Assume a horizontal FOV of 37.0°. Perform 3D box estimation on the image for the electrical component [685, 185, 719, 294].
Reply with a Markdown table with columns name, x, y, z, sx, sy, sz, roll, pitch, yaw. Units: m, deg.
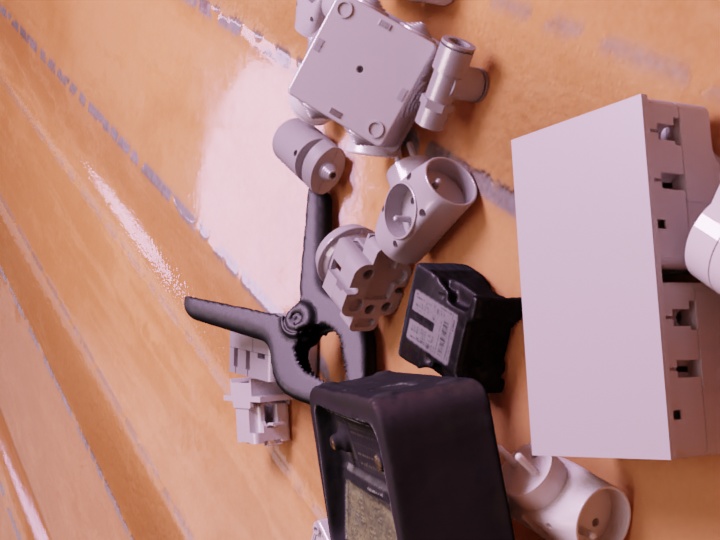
| name | x | y | z | sx | sy | sz | roll | pitch | yaw |
| --- | --- | --- | --- | --- | --- | --- | --- | --- | --- |
| electrical component | 0.213 | -0.039 | 0.503 | 0.073 | 0.052 | 0.138 | 46 | 127 | 49 |

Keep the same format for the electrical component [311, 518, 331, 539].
| name | x | y | z | sx | sy | sz | roll | pitch | yaw |
| --- | --- | --- | --- | --- | --- | --- | --- | --- | --- |
| electrical component | -0.006 | 0.245 | 0.853 | 0.061 | 0.061 | 0.096 | 57 | 143 | 43 |

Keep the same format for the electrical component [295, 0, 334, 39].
| name | x | y | z | sx | sy | sz | roll | pitch | yaw |
| --- | --- | --- | --- | --- | --- | --- | --- | --- | --- |
| electrical component | -0.017 | -0.224 | 0.897 | 0.079 | 0.043 | 0.077 | 53 | 132 | 45 |

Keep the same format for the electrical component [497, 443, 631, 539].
| name | x | y | z | sx | sy | sz | roll | pitch | yaw |
| --- | --- | --- | --- | --- | --- | --- | --- | --- | --- |
| electrical component | 0.111 | 0.130 | 0.647 | 0.043 | 0.079 | 0.077 | -53 | 28 | -14 |

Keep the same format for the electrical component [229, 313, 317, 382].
| name | x | y | z | sx | sy | sz | roll | pitch | yaw |
| --- | --- | --- | --- | --- | --- | --- | --- | --- | --- |
| electrical component | -0.080 | 0.069 | 0.985 | 0.089 | 0.050 | 0.055 | 3 | 92 | 59 |

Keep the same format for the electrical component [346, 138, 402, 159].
| name | x | y | z | sx | sy | sz | roll | pitch | yaw |
| --- | --- | --- | --- | --- | --- | --- | --- | --- | --- |
| electrical component | 0.014 | -0.117 | 0.842 | 0.045 | 0.045 | 0.055 | 20 | 106 | 57 |

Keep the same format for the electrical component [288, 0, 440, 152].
| name | x | y | z | sx | sy | sz | roll | pitch | yaw |
| --- | --- | --- | --- | --- | --- | --- | --- | --- | --- |
| electrical component | 0.006 | -0.146 | 0.790 | 0.100 | 0.048 | 0.099 | 32 | 103 | 10 |

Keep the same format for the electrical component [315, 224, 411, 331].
| name | x | y | z | sx | sy | sz | roll | pitch | yaw |
| --- | --- | --- | --- | --- | --- | --- | --- | --- | --- |
| electrical component | 0.000 | 0.000 | 0.849 | 0.057 | 0.058 | 0.078 | 50 | 130 | 43 |

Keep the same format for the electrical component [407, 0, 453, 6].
| name | x | y | z | sx | sy | sz | roll | pitch | yaw |
| --- | --- | --- | --- | --- | --- | --- | --- | --- | --- |
| electrical component | 0.027 | -0.233 | 0.811 | 0.095 | 0.059 | 0.053 | 30 | 114 | 55 |

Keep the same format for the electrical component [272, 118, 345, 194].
| name | x | y | z | sx | sy | sz | roll | pitch | yaw |
| --- | --- | --- | --- | --- | --- | --- | --- | --- | --- |
| electrical component | -0.041 | -0.097 | 0.932 | 0.081 | 0.043 | 0.043 | 46 | 127 | 50 |

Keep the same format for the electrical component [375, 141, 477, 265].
| name | x | y | z | sx | sy | sz | roll | pitch | yaw |
| --- | --- | --- | --- | --- | --- | --- | --- | --- | --- |
| electrical component | 0.042 | -0.058 | 0.793 | 0.077 | 0.044 | 0.079 | -50 | 48 | 46 |

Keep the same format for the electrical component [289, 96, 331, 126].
| name | x | y | z | sx | sy | sz | roll | pitch | yaw |
| --- | --- | --- | --- | --- | --- | --- | --- | --- | --- |
| electrical component | -0.031 | -0.156 | 0.917 | 0.055 | 0.045 | 0.045 | -48 | 50 | 48 |

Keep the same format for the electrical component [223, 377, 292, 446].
| name | x | y | z | sx | sy | sz | roll | pitch | yaw |
| --- | --- | --- | --- | --- | --- | --- | --- | --- | --- |
| electrical component | -0.093 | 0.132 | 1.012 | 0.081 | 0.042 | 0.063 | -8 | 84 | 59 |

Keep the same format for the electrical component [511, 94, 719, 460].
| name | x | y | z | sx | sy | sz | roll | pitch | yaw |
| --- | --- | --- | --- | --- | --- | --- | --- | --- | --- |
| electrical component | 0.147 | 0.009 | 0.601 | 0.105 | 0.060 | 0.186 | -13 | 77 | 58 |
